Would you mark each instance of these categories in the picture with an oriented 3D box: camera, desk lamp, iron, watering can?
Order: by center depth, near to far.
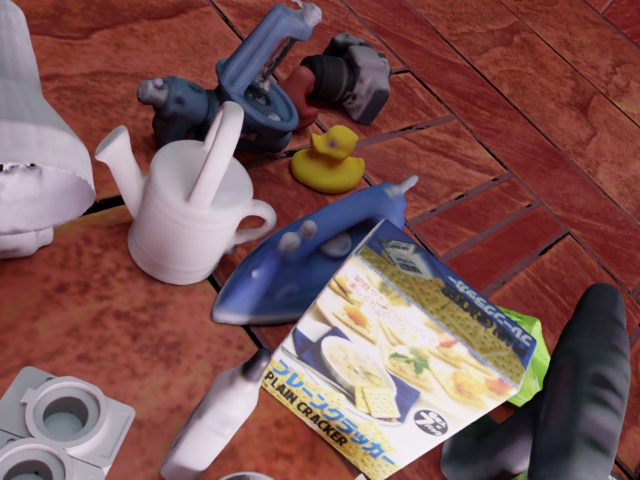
[{"bbox_3d":[-0.266,-0.070,0.463,0.118,0.213,0.203,-4,55,-35],"label":"desk lamp"},{"bbox_3d":[-0.124,-0.050,0.550,0.173,0.194,0.100,3,51,-30],"label":"watering can"},{"bbox_3d":[0.006,0.002,0.623,0.259,0.141,0.118,-25,68,-43],"label":"iron"},{"bbox_3d":[0.033,-0.272,0.913,0.137,0.100,0.143,-1,54,-33],"label":"camera"}]

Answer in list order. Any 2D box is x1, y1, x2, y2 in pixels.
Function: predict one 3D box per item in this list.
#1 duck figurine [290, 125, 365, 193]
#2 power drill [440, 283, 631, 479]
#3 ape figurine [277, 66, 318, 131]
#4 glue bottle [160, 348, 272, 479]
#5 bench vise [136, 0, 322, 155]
[{"bbox_3d":[0.021,-0.116,0.778,0.105,0.086,0.077,8,49,-27],"label":"duck figurine"},{"bbox_3d":[0.211,0.167,0.558,0.075,0.208,0.230,32,43,-3],"label":"power drill"},{"bbox_3d":[-0.035,-0.206,0.818,0.076,0.092,0.077,-14,61,-39],"label":"ape figurine"},{"bbox_3d":[-0.073,0.129,0.438,0.037,0.173,0.078,33,43,-2],"label":"glue bottle"},{"bbox_3d":[-0.091,-0.176,0.662,0.121,0.219,0.208,48,44,14],"label":"bench vise"}]
